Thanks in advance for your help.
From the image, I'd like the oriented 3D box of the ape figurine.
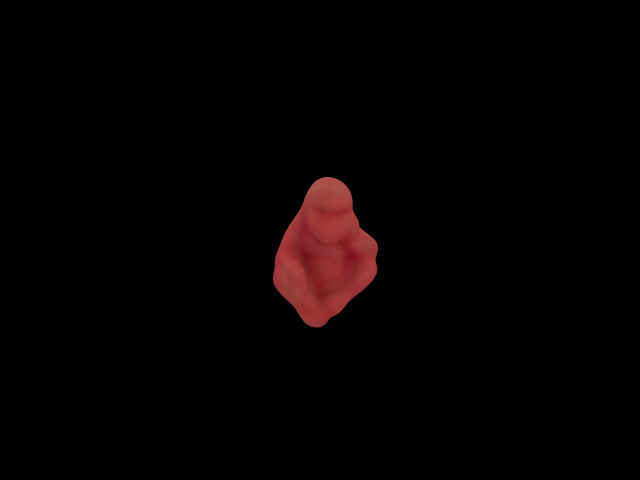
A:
[{"bbox_3d":[0.004,0.001,0.400,0.078,0.092,0.076,-5,28,-10],"label":"ape figurine"}]
